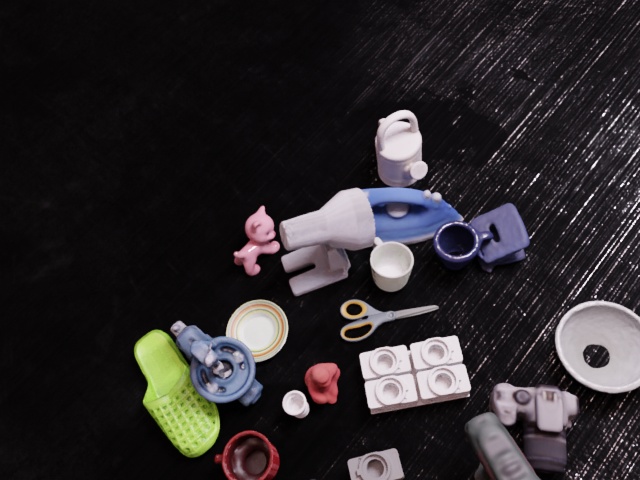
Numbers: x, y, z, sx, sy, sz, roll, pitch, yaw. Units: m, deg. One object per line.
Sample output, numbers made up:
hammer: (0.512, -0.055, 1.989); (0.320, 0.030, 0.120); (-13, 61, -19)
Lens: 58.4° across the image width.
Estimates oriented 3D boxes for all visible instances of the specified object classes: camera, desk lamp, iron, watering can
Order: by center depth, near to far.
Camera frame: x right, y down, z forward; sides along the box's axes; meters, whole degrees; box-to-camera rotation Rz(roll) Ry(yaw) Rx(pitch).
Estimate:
camera: (0.367, 0.322, 0.978); (0.143, 0.101, 0.137); (3, 64, 12)
desk lamp: (0.010, 0.004, 1.137); (0.203, 0.214, 0.117); (-22, 62, -1)
iron: (0.168, -0.068, 1.187); (0.258, 0.142, 0.118); (-3, 63, 9)
watering can: (0.173, -0.199, 1.222); (0.172, 0.194, 0.101); (38, 75, 24)

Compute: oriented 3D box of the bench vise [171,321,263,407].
bench vise: (-0.217, 0.224, 1.063); (0.207, 0.220, 0.121); (17, 68, 18)

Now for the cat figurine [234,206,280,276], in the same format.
cat figurine: (-0.139, -0.003, 1.222); (0.067, 0.118, 0.128); (32, 73, 23)

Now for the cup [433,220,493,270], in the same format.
cup: (0.285, 0.017, 1.150); (0.117, 0.095, 0.091); (-13, 62, 3)

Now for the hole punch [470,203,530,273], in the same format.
hole punch: (0.357, -0.005, 1.150); (0.101, 0.091, 0.108); (-15, 62, 3)

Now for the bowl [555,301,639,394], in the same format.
bowl: (0.505, 0.199, 1.031); (0.167, 0.075, 0.167); (-4, 63, 8)

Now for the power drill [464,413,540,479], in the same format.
power drill: (0.303, 0.390, 0.894); (0.075, 0.209, 0.229); (-27, 62, -4)

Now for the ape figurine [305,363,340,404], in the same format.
ape figurine: (0.004, 0.263, 1.077); (0.076, 0.092, 0.078); (38, 75, 24)
